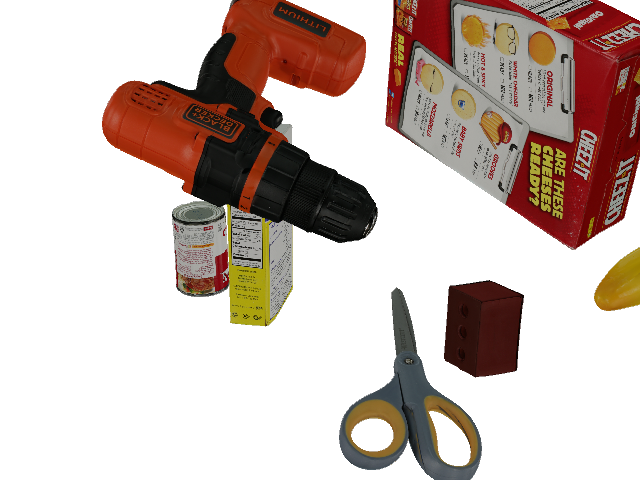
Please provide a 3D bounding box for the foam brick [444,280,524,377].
[{"bbox_3d":[0.154,0.083,1.011,0.051,0.078,0.053,-7,18,-29],"label":"foam brick"}]

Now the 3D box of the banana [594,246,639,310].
[{"bbox_3d":[0.282,0.016,0.738,0.198,0.037,0.069,-3,34,0],"label":"banana"}]

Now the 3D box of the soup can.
[{"bbox_3d":[-0.149,0.010,1.329,0.068,0.102,0.068,-1,25,0],"label":"soup can"}]

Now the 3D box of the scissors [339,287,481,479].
[{"bbox_3d":[0.043,0.091,0.713,0.096,0.016,0.202,-4,32,-16],"label":"scissors"}]

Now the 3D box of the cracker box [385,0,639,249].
[{"bbox_3d":[0.147,-0.120,0.817,0.072,0.164,0.214,-28,48,-30],"label":"cracker box"}]

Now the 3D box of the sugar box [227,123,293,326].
[{"bbox_3d":[-0.057,-0.016,1.019,0.048,0.176,0.093,4,24,13],"label":"sugar box"}]

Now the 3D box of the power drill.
[{"bbox_3d":[-0.029,-0.088,0.722,0.184,0.057,0.187,25,41,1],"label":"power drill"}]
